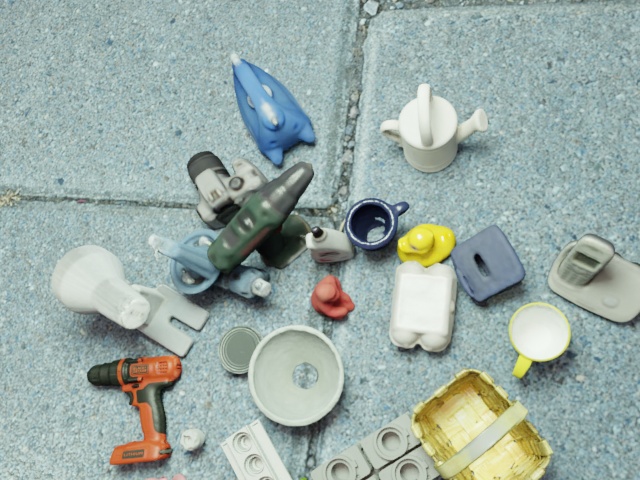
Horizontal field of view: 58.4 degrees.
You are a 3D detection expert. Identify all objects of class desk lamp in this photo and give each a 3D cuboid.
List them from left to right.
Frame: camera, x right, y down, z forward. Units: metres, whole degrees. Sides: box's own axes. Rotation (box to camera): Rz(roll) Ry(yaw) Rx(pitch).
[{"bbox_3d":[-0.334,0.108,1.015,0.202,0.214,0.118,27,83,18],"label":"desk lamp"}]

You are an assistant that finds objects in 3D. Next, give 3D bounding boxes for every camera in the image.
[{"bbox_3d":[-0.189,-0.116,1.097,0.143,0.101,0.136,-35,71,3],"label":"camera"}]

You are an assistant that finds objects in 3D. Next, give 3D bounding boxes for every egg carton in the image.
[{"bbox_3d":[0.176,0.112,0.973,0.107,0.069,0.150,4,77,14],"label":"egg carton"}]

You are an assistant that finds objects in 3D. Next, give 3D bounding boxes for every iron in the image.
[{"bbox_3d":[-0.119,-0.279,1.100,0.118,0.142,0.258,-34,71,3],"label":"iron"}]

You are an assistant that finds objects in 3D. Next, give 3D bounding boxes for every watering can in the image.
[{"bbox_3d":[0.193,-0.198,0.981,0.172,0.194,0.101,-20,72,8],"label":"watering can"}]

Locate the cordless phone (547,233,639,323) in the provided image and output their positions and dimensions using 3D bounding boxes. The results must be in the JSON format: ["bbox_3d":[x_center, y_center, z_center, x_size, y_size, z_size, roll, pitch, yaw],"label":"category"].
[{"bbox_3d":[0.434,0.052,0.867,0.147,0.185,0.094,26,83,18],"label":"cordless phone"}]

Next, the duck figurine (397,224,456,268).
[{"bbox_3d":[0.182,0.003,0.990,0.104,0.086,0.077,-14,73,9],"label":"duck figurine"}]

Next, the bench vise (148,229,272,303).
[{"bbox_3d":[-0.187,0.035,0.996,0.207,0.220,0.121,2,77,14],"label":"bench vise"}]

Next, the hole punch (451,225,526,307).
[{"bbox_3d":[0.277,0.044,0.955,0.101,0.091,0.108,-27,72,5],"label":"hole punch"}]

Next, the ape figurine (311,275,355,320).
[{"bbox_3d":[0.016,0.098,1.001,0.076,0.092,0.078,-2,76,13],"label":"ape figurine"}]

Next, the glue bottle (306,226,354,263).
[{"bbox_3d":[0.009,0.004,0.983,0.078,0.173,0.037,-11,74,10],"label":"glue bottle"}]

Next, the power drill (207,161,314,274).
[{"bbox_3d":[-0.081,-0.025,0.992,0.229,0.209,0.075,-42,71,0],"label":"power drill"}]

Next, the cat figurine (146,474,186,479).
[{"bbox_3d":[-0.260,0.447,0.964,0.127,0.118,0.067,37,87,19],"label":"cat figurine"}]

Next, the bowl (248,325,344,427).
[{"bbox_3d":[-0.035,0.233,0.988,0.167,0.075,0.167,-3,76,12],"label":"bowl"}]

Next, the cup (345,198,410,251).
[{"bbox_3d":[0.107,-0.026,1.010,0.117,0.095,0.091,-30,72,4],"label":"cup"}]
